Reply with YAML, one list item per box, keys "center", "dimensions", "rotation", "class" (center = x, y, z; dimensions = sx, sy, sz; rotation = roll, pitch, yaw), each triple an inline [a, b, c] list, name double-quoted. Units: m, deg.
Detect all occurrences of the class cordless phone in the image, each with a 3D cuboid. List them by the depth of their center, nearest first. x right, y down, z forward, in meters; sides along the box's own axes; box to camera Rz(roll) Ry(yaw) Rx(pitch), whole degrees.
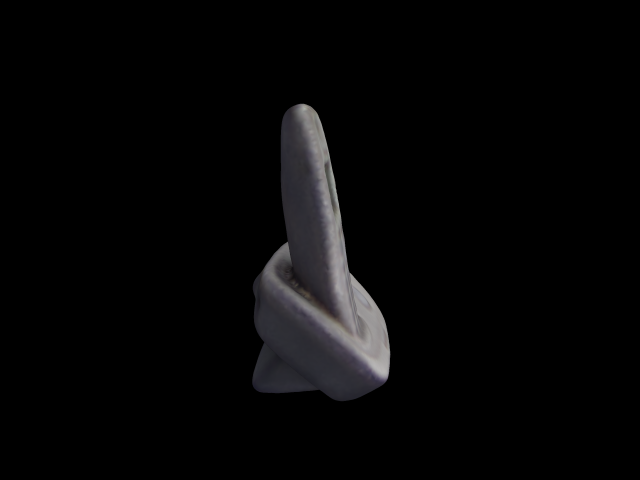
- center: [0.004, 0.001, 0.400]
  dimensions: [0.094, 0.185, 0.147]
  rotation: [0, 11, 3]
  class: "cordless phone"
